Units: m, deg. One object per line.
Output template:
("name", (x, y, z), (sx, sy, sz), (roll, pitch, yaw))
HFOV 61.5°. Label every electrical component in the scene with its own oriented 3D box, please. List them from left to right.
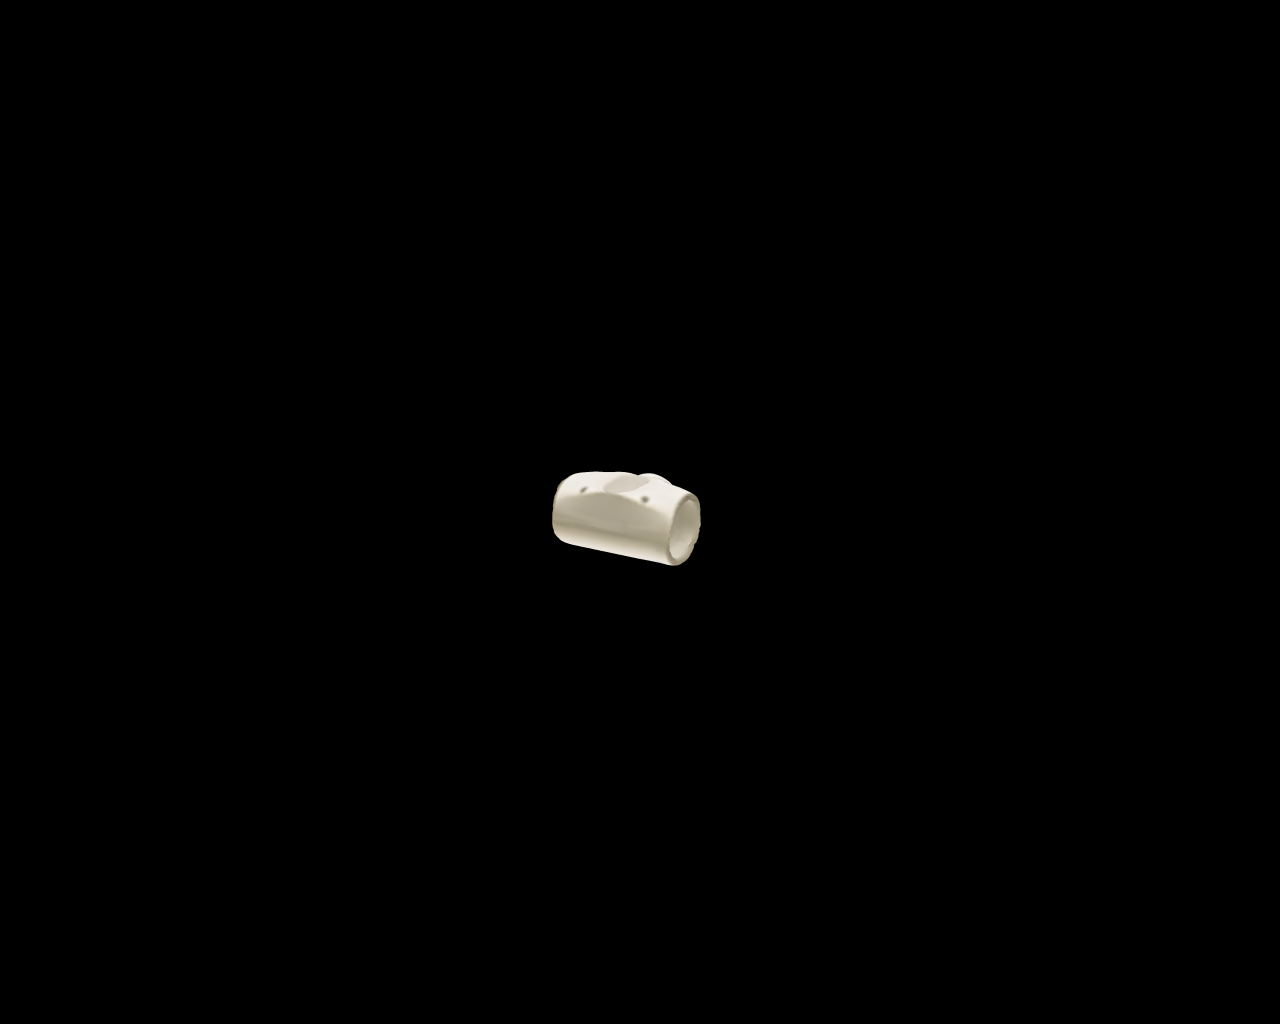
("electrical component", (0.001, -0.003, 0.650), (0.077, 0.043, 0.079), (11, 23, 27))
